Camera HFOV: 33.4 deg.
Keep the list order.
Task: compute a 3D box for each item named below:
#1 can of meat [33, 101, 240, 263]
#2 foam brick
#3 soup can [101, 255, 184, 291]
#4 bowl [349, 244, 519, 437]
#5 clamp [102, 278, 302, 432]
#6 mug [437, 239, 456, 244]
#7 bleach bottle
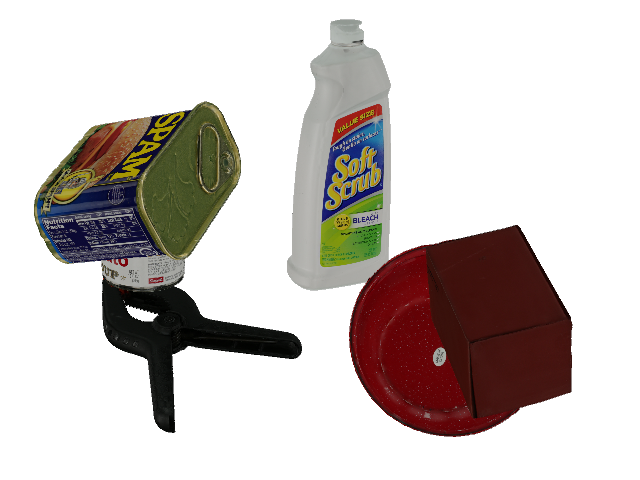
[{"bbox_3d":[-0.107,-0.032,0.625,0.084,0.057,0.102,-5,36,29],"label":"can of meat"},{"bbox_3d":[0.088,0.039,0.530,0.051,0.053,0.078,-12,38,-4],"label":"foam brick"},{"bbox_3d":[-0.140,-0.019,0.843,0.068,0.102,0.068,3,22,-2],"label":"soup can"},{"bbox_3d":[0.096,0.086,0.850,0.162,0.162,0.055,0,7,14],"label":"bowl"},{"bbox_3d":[-0.132,0.088,1.017,0.164,0.036,0.210,-21,41,-33],"label":"clamp"},{"bbox_3d":[0.177,0.056,1.197,0.117,0.081,0.093,8,24,3],"label":"mug"},{"bbox_3d":[0.017,-0.082,1.018,0.102,0.251,0.068,-9,24,-20],"label":"bleach bottle"}]
